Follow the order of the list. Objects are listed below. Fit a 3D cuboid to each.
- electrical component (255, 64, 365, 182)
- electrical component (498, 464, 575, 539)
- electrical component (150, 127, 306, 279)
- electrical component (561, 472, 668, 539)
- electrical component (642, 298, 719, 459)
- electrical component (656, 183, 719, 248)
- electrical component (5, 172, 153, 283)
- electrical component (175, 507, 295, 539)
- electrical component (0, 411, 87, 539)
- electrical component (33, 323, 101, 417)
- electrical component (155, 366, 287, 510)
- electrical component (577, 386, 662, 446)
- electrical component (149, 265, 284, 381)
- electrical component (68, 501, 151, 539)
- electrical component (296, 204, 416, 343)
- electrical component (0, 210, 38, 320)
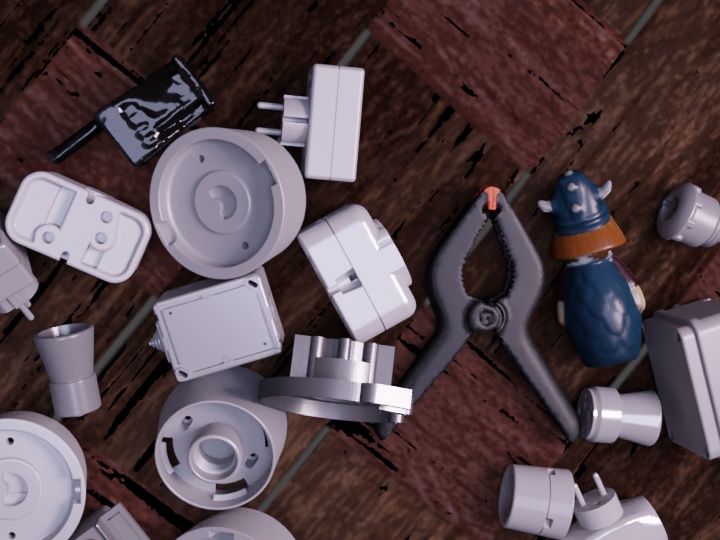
[{"bbox_3d":[-0.040,-0.110,0.802,0.076,0.047,0.083,4,95,-8],"label":"electrical component"},{"bbox_3d":[0.138,0.181,0.850,0.047,0.055,0.055,10,94,-5],"label":"electrical component"},{"bbox_3d":[-0.091,-0.052,0.785,0.108,0.060,0.108,4,102,21],"label":"electrical component"},{"bbox_3d":[0.195,0.201,0.863,0.077,0.044,0.079,-26,98,-4],"label":"electrical component"},{"bbox_3d":[0.273,0.085,0.846,0.057,0.078,0.113,-17,97,-8],"label":"electrical component"},{"bbox_3d":[0.271,-0.038,0.852,0.062,0.048,0.048,22,92,-15],"label":"electrical component"},{"bbox_3d":[-0.202,-0.032,0.782,0.095,0.059,0.053,24,91,-9],"label":"electrical component"},{"bbox_3d":[-0.093,0.233,0.815,0.108,0.060,0.108,3,102,15],"label":"electrical component"},{"bbox_3d":[-0.254,0.156,0.792,0.108,0.060,0.108,-1,95,-7],"label":"electrical component"},{"bbox_3d":[-0.215,0.076,0.801,0.044,0.044,0.065,-9,101,-7],"label":"electrical component"},{"bbox_3d":[-0.107,0.129,0.820,0.099,0.064,0.099,0,107,0],"label":"electrical component"},{"bbox_3d":[0.206,0.116,0.857,0.055,0.045,0.045,5,95,-7],"label":"electrical component"},{"bbox_3d":[-0.110,0.039,0.803,0.096,0.061,0.061,-16,100,1],"label":"electrical component"},{"bbox_3d":[-0.198,0.209,0.803,0.081,0.064,0.042,-36,99,-3],"label":"electrical component"},{"bbox_3d":[0.000,0.000,0.814,0.059,0.054,0.095,-29,98,-4],"label":"electrical component"},{"bbox_3d":[-0.260,0.005,0.779,0.047,0.065,0.076,-31,127,-4],"label":"electrical component"}]
